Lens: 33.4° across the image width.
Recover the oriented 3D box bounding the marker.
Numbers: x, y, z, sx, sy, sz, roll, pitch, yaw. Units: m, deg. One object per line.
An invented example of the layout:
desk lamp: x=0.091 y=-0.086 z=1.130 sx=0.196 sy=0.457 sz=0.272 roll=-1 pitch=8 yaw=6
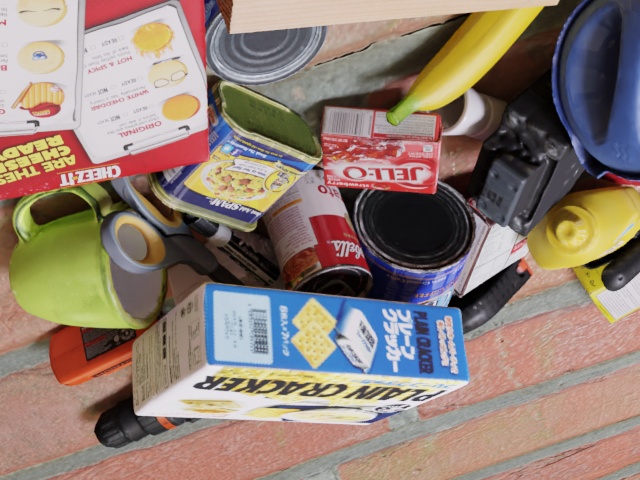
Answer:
marker: x=-0.064 y=0.007 z=0.823 sx=0.020 sy=0.020 sz=0.121 roll=-31 pitch=136 yaw=17

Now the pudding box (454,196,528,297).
pudding box: x=0.156 y=-0.010 z=0.947 sx=0.089 sy=0.039 sz=0.113 roll=-29 pitch=151 yaw=-27

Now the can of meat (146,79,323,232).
can of meat: x=-0.061 y=-0.060 z=0.769 sx=0.101 sy=0.057 sz=0.084 roll=18 pitch=130 yaw=-43

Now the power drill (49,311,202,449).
power drill: x=-0.166 y=0.126 z=0.987 sx=0.184 sy=0.057 sz=0.187 roll=-29 pitch=149 yaw=10

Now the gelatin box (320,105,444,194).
gelatin box: x=0.046 y=-0.066 z=0.806 sx=0.089 sy=0.030 sz=0.073 roll=5 pitch=153 yaw=6

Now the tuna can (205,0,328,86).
tuna can: x=-0.038 y=-0.140 z=0.684 sx=0.086 sy=0.034 sz=0.086 roll=-14 pitch=147 yaw=-9

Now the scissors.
scissors: x=-0.098 y=0.024 z=0.796 sx=0.016 sy=0.096 sz=0.201 roll=-17 pitch=122 yaw=32

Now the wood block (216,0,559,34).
wood block: x=0.041 y=-0.187 z=0.605 sx=0.205 sy=0.090 sz=0.091 roll=-9 pitch=146 yaw=-17

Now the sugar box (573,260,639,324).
sugar box: x=0.360 y=0.015 z=1.110 sx=0.176 sy=0.048 sz=0.093 roll=-33 pitch=145 yaw=13

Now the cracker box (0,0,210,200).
cracker box: x=-0.152 y=-0.122 z=0.618 sx=0.164 sy=0.072 sz=0.214 roll=-11 pitch=147 yaw=-12

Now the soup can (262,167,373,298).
soup can: x=-0.006 y=0.001 z=0.843 sx=0.068 sy=0.102 sz=0.068 roll=-14 pitch=147 yaw=-9

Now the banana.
banana: x=0.122 y=-0.150 z=0.730 sx=0.198 sy=0.037 sz=0.069 roll=-49 pitch=-179 yaw=34

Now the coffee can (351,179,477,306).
coffee can: x=0.068 y=0.025 z=0.917 sx=0.102 sy=0.103 sz=0.140 roll=-9 pitch=146 yaw=-16

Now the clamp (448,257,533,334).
clamp: x=0.110 y=0.082 z=1.015 sx=0.210 sy=0.164 sz=0.036 roll=-32 pitch=106 yaw=7

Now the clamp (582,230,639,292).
clamp: x=0.328 y=-0.012 z=1.038 sx=0.171 sy=0.120 sz=0.039 roll=-33 pitch=103 yaw=-1

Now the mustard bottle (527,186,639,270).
mustard bottle: x=0.229 y=-0.010 z=0.924 sx=0.096 sy=0.058 sz=0.191 roll=-30 pitch=171 yaw=20

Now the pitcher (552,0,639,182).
pitcher: x=0.294 y=-0.131 z=0.754 sx=0.242 sy=0.145 sz=0.149 roll=-14 pitch=-174 yaw=-38

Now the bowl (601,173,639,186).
bowl: x=0.283 y=-0.095 z=0.899 sx=0.162 sy=0.055 sz=0.162 roll=-14 pitch=147 yaw=-10
